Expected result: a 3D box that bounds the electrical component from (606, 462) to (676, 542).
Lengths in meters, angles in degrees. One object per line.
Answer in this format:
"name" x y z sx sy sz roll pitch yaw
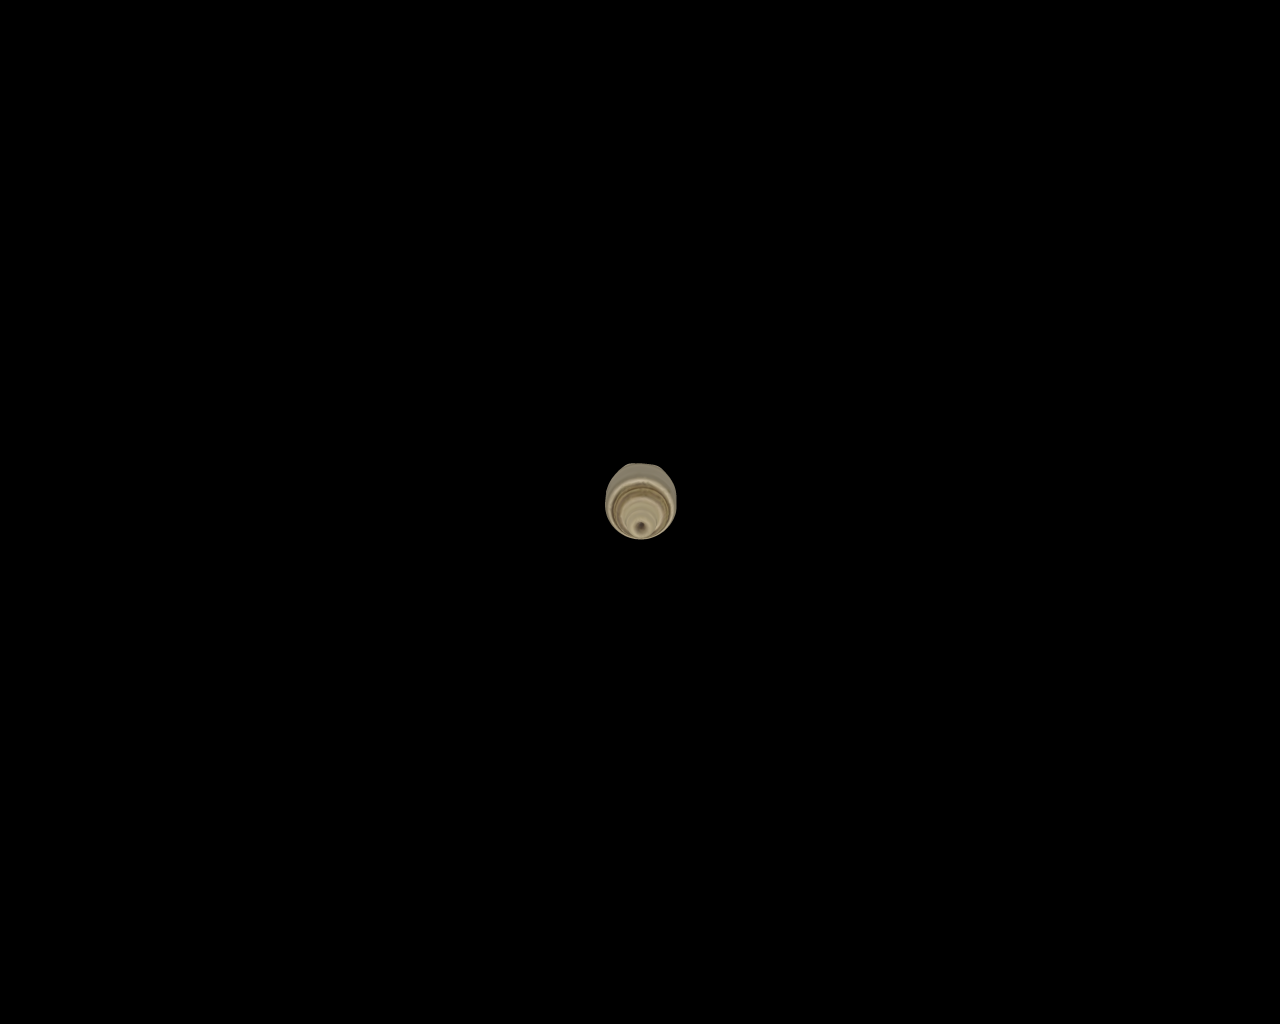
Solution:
"electrical component" 0.001 -0.003 0.650 0.043 0.043 0.062 0 23 0
